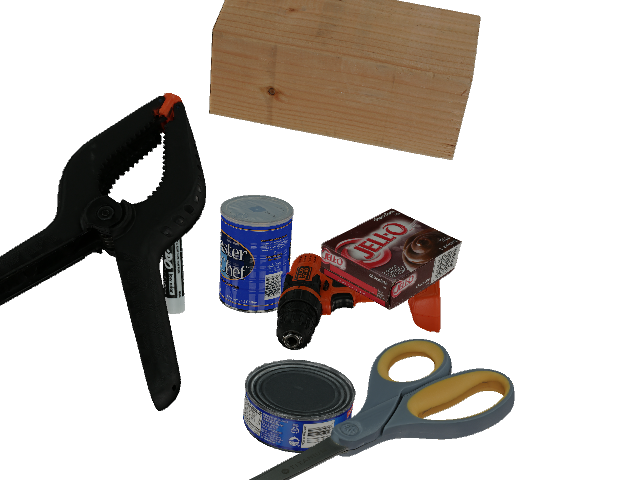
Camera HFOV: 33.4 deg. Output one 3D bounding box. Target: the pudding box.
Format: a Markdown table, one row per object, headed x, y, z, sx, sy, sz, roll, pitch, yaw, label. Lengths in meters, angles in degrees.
| x | y | z | sx | sy | sz | roll | pitch | yaw | label |
| --- | --- | --- | --- | --- | --- | --- | --- | --- | --- |
| 0.068 | 0.016 | 1.040 | 0.090 | 0.039 | 0.113 | 28 | 35 | 32 | pudding box |

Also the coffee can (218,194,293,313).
| x | y | z | sx | sy | sz | roll | pitch | yaw | label |
| --- | --- | --- | --- | --- | --- | --- | --- | --- | --- |
| -0.092 | 0.018 | 1.520 | 0.103 | 0.140 | 0.103 | 3 | 24 | -1 | coffee can |

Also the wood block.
| x | y | z | sx | sy | sz | roll | pitch | yaw | label |
| --- | --- | --- | --- | --- | --- | --- | --- | --- | --- |
| 0.020 | -0.144 | 0.881 | 0.206 | 0.090 | 0.091 | 11 | -43 | 3 | wood block |

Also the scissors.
| x | y | z | sx | sy | sz | roll | pitch | yaw | label |
| --- | --- | --- | --- | --- | --- | --- | --- | --- | --- |
| 0.016 | 0.102 | 0.623 | 0.201 | 0.016 | 0.096 | -12 | 31 | -18 | scissors |

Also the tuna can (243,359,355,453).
| x | y | z | sx | sy | sz | roll | pitch | yaw | label |
| --- | --- | --- | --- | --- | --- | --- | --- | --- | --- |
| -0.017 | 0.128 | 0.830 | 0.086 | 0.034 | 0.086 | 5 | 23 | -2 | tuna can |

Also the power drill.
| x | y | z | sx | sy | sz | roll | pitch | yaw | label |
| --- | --- | --- | --- | --- | --- | --- | --- | --- | --- |
| 0.045 | 0.069 | 1.236 | 0.188 | 0.057 | 0.184 | 1 | 28 | 6 | power drill |

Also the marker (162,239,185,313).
| x | y | z | sx | sy | sz | roll | pitch | yaw | label |
| --- | --- | --- | --- | --- | --- | --- | --- | --- | --- |
| -0.132 | 0.006 | 0.951 | 0.020 | 0.121 | 0.020 | 0 | 17 | 0 | marker |

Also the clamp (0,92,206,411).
| x | y | z | sx | sy | sz | roll | pitch | yaw | label |
| --- | --- | --- | --- | --- | --- | --- | --- | --- | --- |
| -0.121 | 0.000 | 0.654 | 0.165 | 0.209 | 0.036 | 22 | -28 | 16 | clamp |
